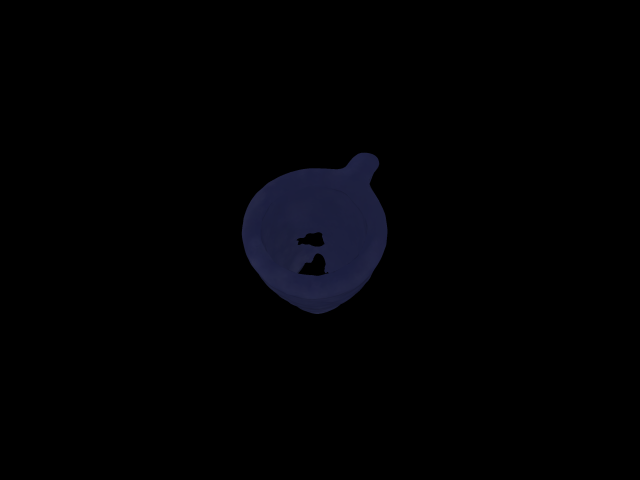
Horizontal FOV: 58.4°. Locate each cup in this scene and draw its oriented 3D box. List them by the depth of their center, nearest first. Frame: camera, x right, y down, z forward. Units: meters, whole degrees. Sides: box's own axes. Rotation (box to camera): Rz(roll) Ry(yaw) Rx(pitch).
[{"bbox_3d":[0.004,0.001,0.400,0.091,0.095,0.118,29,66,14],"label":"cup"}]
